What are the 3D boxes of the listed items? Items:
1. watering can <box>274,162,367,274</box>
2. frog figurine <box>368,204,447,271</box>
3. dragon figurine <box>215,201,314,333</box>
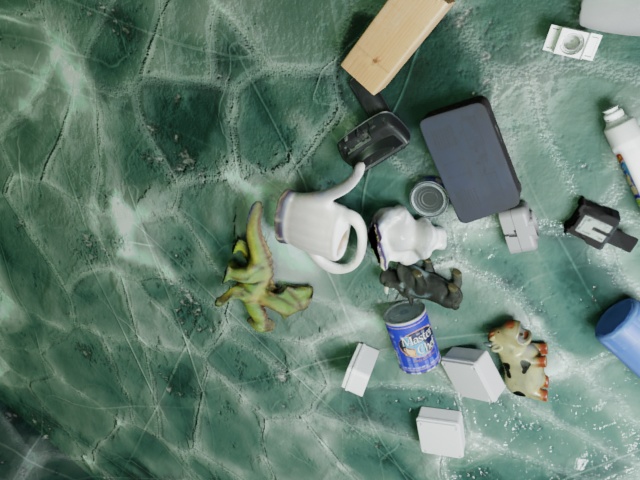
[{"bbox_3d":[0.004,-0.058,1.154,0.225,0.106,0.339,18,136,17],"label":"watering can"},{"bbox_3d":[0.190,-0.013,1.127,0.160,0.123,0.137,-15,94,-9],"label":"frog figurine"},{"bbox_3d":[-0.130,0.101,1.336,0.242,0.125,0.402,23,125,-7],"label":"dragon figurine"}]
